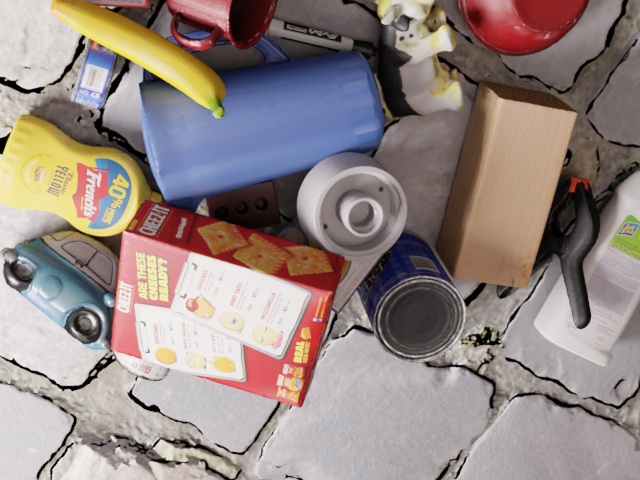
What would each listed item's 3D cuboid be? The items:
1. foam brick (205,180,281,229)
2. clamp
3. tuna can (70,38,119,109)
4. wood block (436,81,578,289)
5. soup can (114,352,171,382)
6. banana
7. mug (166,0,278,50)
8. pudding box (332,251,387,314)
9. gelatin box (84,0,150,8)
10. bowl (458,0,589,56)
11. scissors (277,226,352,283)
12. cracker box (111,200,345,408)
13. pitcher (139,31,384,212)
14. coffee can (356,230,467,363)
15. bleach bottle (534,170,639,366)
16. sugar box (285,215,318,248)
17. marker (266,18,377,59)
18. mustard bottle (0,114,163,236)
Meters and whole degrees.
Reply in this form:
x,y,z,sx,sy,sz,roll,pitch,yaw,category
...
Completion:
x,y,z,sx,sy,sz,roll,pitch,yaw,category
-0.087,-0.042,1.176,0.078,0.051,0.053,-12,112,-3,foam brick
0.268,0.010,1.239,0.120,0.039,0.171,10,92,32,clamp
-0.227,-0.178,1.086,0.033,0.086,0.086,16,108,-15,tuna can
0.204,-0.062,1.189,0.090,0.090,0.206,8,110,-11,wood block
-0.182,0.100,1.208,0.068,0.068,0.102,25,106,-16,soup can
-0.164,-0.181,1.028,0.198,0.069,0.037,31,99,3,banana
-0.104,-0.235,1.054,0.082,0.093,0.117,22,70,21,mug
0.034,0.016,1.194,0.039,0.090,0.113,31,103,-17,pudding box
-0.213,-0.252,1.066,0.089,0.073,0.030,0,109,-8,gelatin box
0.228,-0.268,1.117,0.162,0.055,0.162,-7,113,-18,bowl
-0.010,0.077,1.152,0.096,0.016,0.202,-8,114,-8,scissors
-0.097,0.065,1.093,0.214,0.072,0.164,17,127,4,cracker box
-0.064,-0.132,1.110,0.242,0.145,0.149,-13,138,-7,pitcher
0.096,0.060,1.193,0.102,0.140,0.103,-3,111,-7,coffee can
0.357,0.019,1.257,0.102,0.068,0.251,25,103,-16,bleach bottle
-0.008,0.002,1.181,0.048,0.093,0.176,37,102,-22,sugar box
0.003,-0.214,1.140,0.121,0.020,0.020,12,109,-12,marker
-0.246,-0.057,1.144,0.191,0.058,0.096,21,101,-15,mustard bottle
